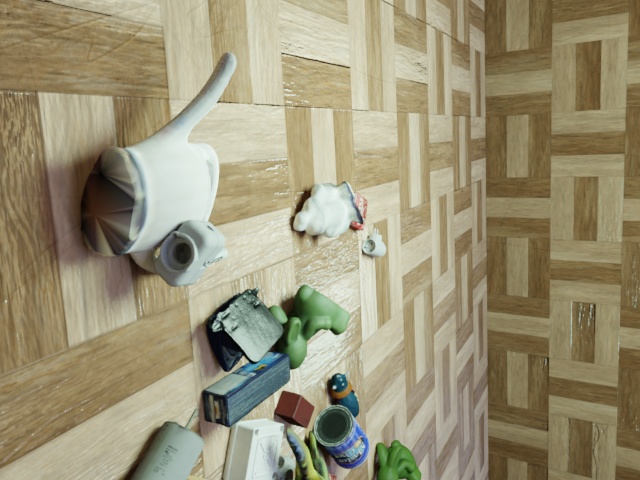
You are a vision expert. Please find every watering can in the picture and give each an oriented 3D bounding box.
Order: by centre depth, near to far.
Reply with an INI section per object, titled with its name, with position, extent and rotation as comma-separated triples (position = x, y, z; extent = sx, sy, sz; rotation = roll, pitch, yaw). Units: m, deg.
[watering can]
position = -0.220, -0.103, 0.735
extent = 0.104, 0.343, 0.226
rotation = 22, 19, 22

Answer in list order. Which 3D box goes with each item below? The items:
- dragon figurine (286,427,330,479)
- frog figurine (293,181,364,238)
[dragon figurine]
position = -0.016, 0.523, 1.125
extent = 0.122, 0.406, 0.245
rotation = -13, 13, -4
[frog figurine]
position = 0.004, -0.060, 1.197
extent = 0.160, 0.134, 0.125
rotation = -27, 41, -17
